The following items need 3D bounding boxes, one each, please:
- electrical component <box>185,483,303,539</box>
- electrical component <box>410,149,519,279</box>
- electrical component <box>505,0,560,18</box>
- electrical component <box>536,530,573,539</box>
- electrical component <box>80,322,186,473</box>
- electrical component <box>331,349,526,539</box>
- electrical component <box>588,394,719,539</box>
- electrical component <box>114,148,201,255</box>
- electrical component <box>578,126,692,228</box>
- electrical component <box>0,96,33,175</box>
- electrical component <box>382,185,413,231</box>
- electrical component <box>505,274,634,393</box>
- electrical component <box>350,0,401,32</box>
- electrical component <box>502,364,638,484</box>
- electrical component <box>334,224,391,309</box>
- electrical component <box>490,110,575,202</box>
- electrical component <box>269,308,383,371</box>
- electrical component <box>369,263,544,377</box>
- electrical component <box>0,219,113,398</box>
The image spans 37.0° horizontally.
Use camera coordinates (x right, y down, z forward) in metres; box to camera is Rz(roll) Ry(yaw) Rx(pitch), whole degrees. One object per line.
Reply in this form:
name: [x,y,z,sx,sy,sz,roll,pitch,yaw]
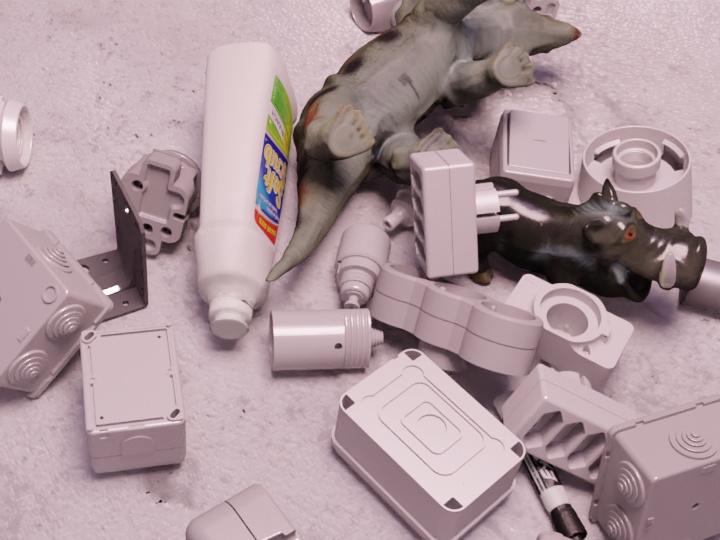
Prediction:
electrical component: [-0.063,0.185,0.647,0.059,0.053,0.095,-26,58,-27]
electrical component: [0.080,-0.044,0.785,0.076,0.083,0.047,-7,20,-7]
electrical component: [0.156,-0.280,1.081,0.078,0.058,0.057,1,52,-7]
electrical component: [0.139,0.191,0.685,0.061,0.035,0.035,21,50,6]
electrical component: [-0.152,0.082,0.719,0.062,0.061,0.096,-5,50,-13]
electrical component: [0.044,0.119,0.718,0.078,0.057,0.113,-33,61,-31]
electrical component: [0.205,0.137,0.700,0.100,0.099,0.048,-13,40,-19]
electrical component: [-0.154,-0.060,0.837,0.058,0.078,0.057,17,29,0]
electrical component: [0.239,-0.077,0.928,0.099,0.064,0.099,-5,45,5]
electrical component: [-0.299,-0.109,0.867,0.057,0.058,0.078,2,49,-3]
electrical component: [0.042,-0.053,0.882,0.035,0.035,0.061,37,56,22]
electrical component: [0.149,0.048,0.796,0.089,0.055,0.050,27,51,15]
electrical component: [0.043,-0.254,1.050,0.077,0.044,0.079,-22,55,-25]
electrical component: [0.145,0.096,0.744,0.083,0.047,0.075,27,30,-14]
electrical component: [0.000,0.000,0.826,0.040,0.040,0.078,11,49,1]
electrical component: [0.145,-0.085,0.907,0.062,0.061,0.096,8,49,-1]
electrical component: [-0.024,0.050,0.777,0.081,0.043,0.043,-1,50,-9]
electrical component: [0.063,0.050,0.775,0.138,0.073,0.052,23,13,39]
electrical component: [-0.233,0.025,0.737,0.099,0.048,0.100,-49,64,5]
